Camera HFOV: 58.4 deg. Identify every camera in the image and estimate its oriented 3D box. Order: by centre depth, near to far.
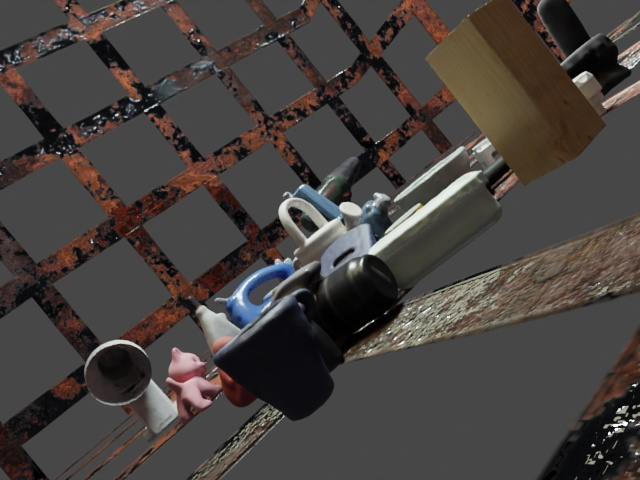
[{"bbox_3d":[0.008,0.073,0.630,0.136,0.101,0.143,-38,1,28],"label":"camera"}]

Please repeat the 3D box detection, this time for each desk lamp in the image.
[{"bbox_3d":[-0.376,0.296,1.157,0.118,0.213,0.203,-39,1,-19],"label":"desk lamp"}]

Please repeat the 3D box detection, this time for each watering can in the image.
[{"bbox_3d":[0.010,0.003,0.971,0.172,0.194,0.101,-38,2,15],"label":"watering can"}]

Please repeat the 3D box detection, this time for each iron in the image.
[{"bbox_3d":[-0.097,0.116,1.232,0.259,0.141,0.118,-40,2,-32],"label":"iron"}]

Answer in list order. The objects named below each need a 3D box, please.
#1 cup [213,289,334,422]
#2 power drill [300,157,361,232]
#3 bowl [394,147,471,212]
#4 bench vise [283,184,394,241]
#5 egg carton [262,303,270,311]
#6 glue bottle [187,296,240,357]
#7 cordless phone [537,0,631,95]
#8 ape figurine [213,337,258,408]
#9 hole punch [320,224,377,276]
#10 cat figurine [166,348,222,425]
[{"bbox_3d":[-0.025,0.106,0.521,0.118,0.095,0.091,-40,2,-43],"label":"cup"},{"bbox_3d":[0.071,-0.065,1.353,0.230,0.208,0.075,-40,2,-31],"label":"power drill"},{"bbox_3d":[0.227,-0.099,1.093,0.167,0.075,0.167,-39,1,1],"label":"bowl"},{"bbox_3d":[0.041,-0.043,1.135,0.207,0.220,0.121,-39,1,12],"label":"bench vise"},{"bbox_3d":[-0.046,0.124,1.102,0.150,0.069,0.107,-39,1,-20],"label":"egg carton"},{"bbox_3d":[-0.182,0.169,1.040,0.037,0.173,0.078,-38,2,37],"label":"glue bottle"},{"bbox_3d":[0.397,-0.302,0.940,0.148,0.185,0.094,-39,2,-16],"label":"cordless phone"},{"bbox_3d":[-0.105,0.166,0.750,0.076,0.092,0.078,-38,1,23],"label":"ape figurine"},{"bbox_3d":[0.051,0.039,0.853,0.108,0.091,0.101,-38,1,21],"label":"hole punch"},{"bbox_3d":[-0.240,0.252,1.033,0.067,0.118,0.128,-39,1,8],"label":"cat figurine"}]
